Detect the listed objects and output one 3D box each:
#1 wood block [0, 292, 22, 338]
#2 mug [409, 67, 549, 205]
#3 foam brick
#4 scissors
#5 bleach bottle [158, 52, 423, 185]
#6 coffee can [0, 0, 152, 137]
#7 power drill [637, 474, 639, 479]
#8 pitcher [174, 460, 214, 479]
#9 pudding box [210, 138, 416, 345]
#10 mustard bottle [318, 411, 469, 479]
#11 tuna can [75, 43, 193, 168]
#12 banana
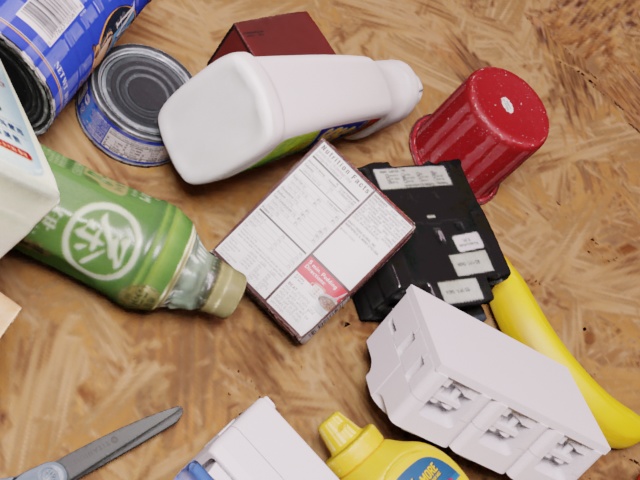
[{"bbox_3d":[-0.272,0.019,0.537,0.206,0.091,0.090,39,48,-13],"label":"wood block"},{"bbox_3d":[0.141,-0.094,0.888,0.093,0.082,0.117,49,48,4],"label":"mug"},{"bbox_3d":[-0.036,-0.138,0.827,0.078,0.051,0.053,-18,71,-39],"label":"foam brick"},{"bbox_3d":[-0.153,0.153,0.590,0.201,0.016,0.096,-6,66,-34],"label":"scissors"},{"bbox_3d":[0.004,-0.100,0.778,0.250,0.103,0.068,-19,85,-50],"label":"bleach bottle"},{"bbox_3d":[-0.181,-0.151,0.696,0.102,0.103,0.140,34,57,-9],"label":"coffee can"},{"bbox_3d":[0.318,0.235,0.738,0.057,0.184,0.187,-38,92,-9],"label":"power drill"},{"bbox_3d":[0.034,0.199,0.521,0.243,0.149,0.145,-3,48,15],"label":"pitcher"},{"bbox_3d":[-0.005,0.001,0.725,0.113,0.039,0.090,-45,84,-6],"label":"pudding box"},{"bbox_3d":[0.067,0.187,0.677,0.191,0.058,0.096,49,54,5],"label":"mustard bottle"},{"bbox_3d":[-0.127,-0.096,0.755,0.086,0.034,0.086,16,54,-23],"label":"tuna can"},{"bbox_3d":[0.186,0.095,0.829,0.198,0.037,0.069,48,30,2],"label":"banana"}]
